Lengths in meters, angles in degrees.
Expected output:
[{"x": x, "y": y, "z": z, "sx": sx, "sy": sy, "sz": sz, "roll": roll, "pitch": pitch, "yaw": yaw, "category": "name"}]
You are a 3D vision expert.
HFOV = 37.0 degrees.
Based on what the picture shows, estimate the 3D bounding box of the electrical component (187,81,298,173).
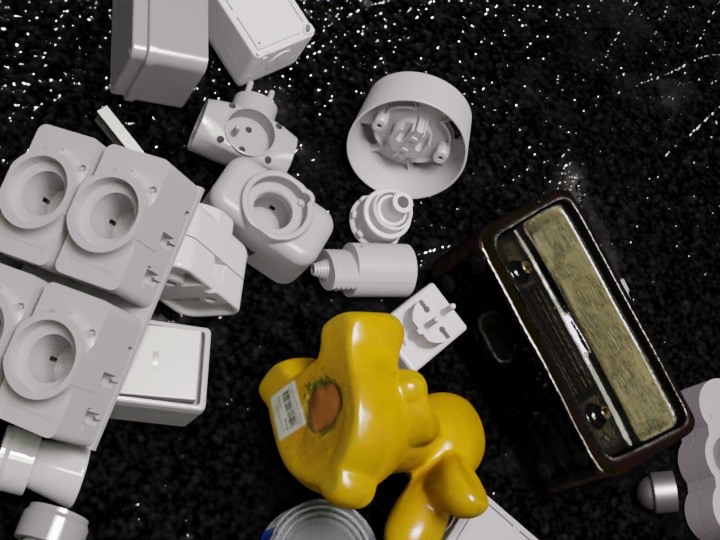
[{"x": -0.089, "y": -0.116, "z": 0.859, "sx": 0.077, "sy": 0.044, "sz": 0.079, "roll": 22, "pitch": 63, "yaw": -15, "category": "electrical component"}]

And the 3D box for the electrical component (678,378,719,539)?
[{"x": 0.316, "y": 0.160, "z": 0.922, "sx": 0.052, "sy": 0.074, "sz": 0.138, "roll": 7, "pitch": 68, "yaw": -22, "category": "electrical component"}]

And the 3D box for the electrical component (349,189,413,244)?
[{"x": 0.022, "y": -0.046, "z": 0.872, "sx": 0.048, "sy": 0.062, "sz": 0.048, "roll": 6, "pitch": 73, "yaw": -21, "category": "electrical component"}]

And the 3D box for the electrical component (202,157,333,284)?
[{"x": -0.073, "y": -0.039, "z": 0.829, "sx": 0.095, "sy": 0.059, "sz": 0.053, "roll": 34, "pitch": 61, "yaw": -9, "category": "electrical component"}]

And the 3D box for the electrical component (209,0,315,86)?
[{"x": -0.094, "y": -0.208, "z": 0.882, "sx": 0.062, "sy": 0.061, "sz": 0.096, "roll": -30, "pitch": 85, "yaw": -30, "category": "electrical component"}]

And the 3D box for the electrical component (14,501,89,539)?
[{"x": -0.204, "y": 0.183, "z": 0.693, "sx": 0.045, "sy": 0.045, "sz": 0.055, "roll": 24, "pitch": 62, "yaw": -15, "category": "electrical component"}]

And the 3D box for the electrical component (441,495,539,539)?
[{"x": 0.095, "y": 0.221, "z": 0.805, "sx": 0.096, "sy": 0.061, "sz": 0.061, "roll": 41, "pitch": 59, "yaw": -5, "category": "electrical component"}]

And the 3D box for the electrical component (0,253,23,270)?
[{"x": -0.251, "y": -0.016, "z": 0.749, "sx": 0.043, "sy": 0.043, "sz": 0.062, "roll": 40, "pitch": 58, "yaw": -6, "category": "electrical component"}]

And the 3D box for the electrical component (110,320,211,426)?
[{"x": -0.156, "y": 0.069, "z": 0.749, "sx": 0.096, "sy": 0.061, "sz": 0.061, "roll": 10, "pitch": 67, "yaw": -21, "category": "electrical component"}]

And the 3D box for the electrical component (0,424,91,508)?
[{"x": -0.212, "y": 0.129, "z": 0.711, "sx": 0.055, "sy": 0.045, "sz": 0.045, "roll": 19, "pitch": 64, "yaw": -17, "category": "electrical component"}]

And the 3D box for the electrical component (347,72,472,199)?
[{"x": 0.043, "y": -0.113, "z": 0.891, "sx": 0.099, "sy": 0.099, "sz": 0.064, "roll": 26, "pitch": 56, "yaw": -13, "category": "electrical component"}]

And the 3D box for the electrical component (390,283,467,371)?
[{"x": 0.050, "y": 0.044, "z": 0.843, "sx": 0.066, "sy": 0.077, "sz": 0.047, "roll": -36, "pitch": 88, "yaw": -31, "category": "electrical component"}]

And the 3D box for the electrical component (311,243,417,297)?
[{"x": 0.000, "y": 0.000, "z": 0.856, "sx": 0.081, "sy": 0.043, "sz": 0.043, "roll": 1, "pitch": 71, "yaw": -24, "category": "electrical component"}]

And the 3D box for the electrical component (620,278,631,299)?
[{"x": 0.224, "y": 0.036, "z": 0.948, "sx": 0.040, "sy": 0.040, "sz": 0.046, "roll": -25, "pitch": 89, "yaw": -30, "category": "electrical component"}]

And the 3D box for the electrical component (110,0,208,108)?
[{"x": -0.157, "y": -0.193, "z": 0.839, "sx": 0.057, "sy": 0.078, "sz": 0.113, "roll": 7, "pitch": 68, "yaw": -25, "category": "electrical component"}]

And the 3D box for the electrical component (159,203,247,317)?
[{"x": -0.123, "y": -0.011, "z": 0.775, "sx": 0.054, "sy": 0.095, "sz": 0.059, "roll": -4, "pitch": 65, "yaw": 21, "category": "electrical component"}]

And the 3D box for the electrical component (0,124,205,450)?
[{"x": -0.193, "y": 0.008, "z": 0.699, "sx": 0.105, "sy": 0.060, "sz": 0.186, "roll": 18, "pitch": 80, "yaw": 19, "category": "electrical component"}]
